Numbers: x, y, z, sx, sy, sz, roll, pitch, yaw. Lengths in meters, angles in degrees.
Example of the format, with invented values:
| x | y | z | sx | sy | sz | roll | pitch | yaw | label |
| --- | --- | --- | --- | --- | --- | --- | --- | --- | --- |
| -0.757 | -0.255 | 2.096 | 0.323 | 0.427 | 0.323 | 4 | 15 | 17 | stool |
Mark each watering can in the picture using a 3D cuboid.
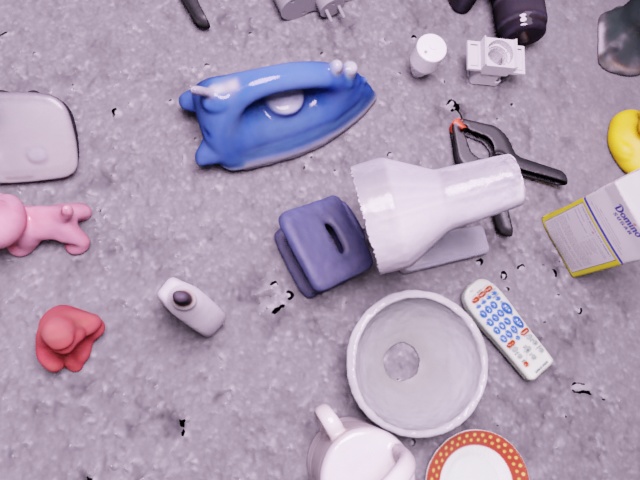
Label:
| x | y | z | sx | sy | sz | roll | pitch | yaw | label |
| --- | --- | --- | --- | --- | --- | --- | --- | --- | --- |
| 0.052 | 0.248 | 0.591 | 0.173 | 0.194 | 0.101 | 34 | 76 | 0 | watering can |

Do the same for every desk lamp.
| x | y | z | sx | sy | sz | roll | pitch | yaw | label |
| --- | --- | --- | --- | --- | --- | --- | --- | --- | --- |
| 0.123 | -0.031 | 0.649 | 0.203 | 0.213 | 0.118 | -13 | 80 | -10 | desk lamp |

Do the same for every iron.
| x | y | z | sx | sy | sz | roll | pitch | yaw | label |
| --- | --- | --- | --- | --- | --- | --- | --- | --- | --- |
| -0.038 | -0.176 | 0.694 | 0.258 | 0.141 | 0.118 | -17 | 81 | -11 | iron |

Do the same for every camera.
| x | y | z | sx | sy | sz | roll | pitch | yaw | label |
| --- | --- | --- | --- | --- | --- | --- | --- | --- | --- |
| 0.261 | -0.347 | 0.792 | 0.143 | 0.100 | 0.137 | -4 | 79 | -9 | camera |

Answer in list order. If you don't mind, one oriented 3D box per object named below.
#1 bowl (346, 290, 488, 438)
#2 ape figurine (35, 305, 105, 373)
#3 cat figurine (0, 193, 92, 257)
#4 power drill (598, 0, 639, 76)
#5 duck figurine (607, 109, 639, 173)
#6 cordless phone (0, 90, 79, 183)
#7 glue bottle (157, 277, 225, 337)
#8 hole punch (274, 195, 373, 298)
| x | y | z | sx | sy | sz | roll | pitch | yaw | label |
| --- | --- | --- | --- | --- | --- | --- | --- | --- | --- |
| 0.108 | 0.146 | 0.682 | 0.167 | 0.074 | 0.167 | 2 | 78 | -8 | bowl |
| -0.279 | 0.104 | 0.627 | 0.078 | 0.092 | 0.076 | -25 | 82 | -12 | ape figurine |
| -0.331 | -0.022 | 0.633 | 0.128 | 0.117 | 0.067 | -6 | 79 | -9 | cat figurine |
| 0.462 | -0.309 | 0.757 | 0.075 | 0.208 | 0.230 | 7 | 77 | -6 | power drill |
| 0.453 | -0.142 | 0.784 | 0.077 | 0.086 | 0.104 | -9 | 80 | -9 | duck figurine |
| -0.353 | -0.130 | 0.618 | 0.147 | 0.185 | 0.094 | -7 | 79 | -9 | cordless phone |
| -0.142 | 0.068 | 0.612 | 0.078 | 0.173 | 0.037 | 35 | 76 | 1 | glue bottle |
| 0.006 | 0.002 | 0.689 | 0.101 | 0.091 | 0.108 | -27 | 83 | -12 | hole punch |
